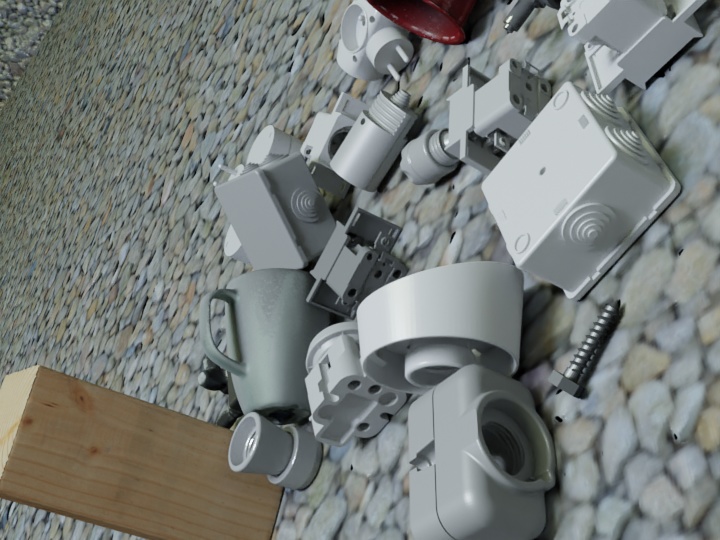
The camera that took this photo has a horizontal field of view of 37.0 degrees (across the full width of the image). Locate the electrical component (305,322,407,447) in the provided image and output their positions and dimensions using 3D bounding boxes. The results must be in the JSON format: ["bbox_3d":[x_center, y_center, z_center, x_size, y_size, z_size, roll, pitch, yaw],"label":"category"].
[{"bbox_3d":[-0.006,0.073,0.732,0.078,0.058,0.057,-52,33,27],"label":"electrical component"}]

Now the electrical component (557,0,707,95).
[{"bbox_3d":[0.152,-0.144,0.612,0.081,0.064,0.042,-46,31,35],"label":"electrical component"}]

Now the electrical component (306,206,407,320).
[{"bbox_3d":[0.000,0.000,0.798,0.081,0.042,0.064,-62,28,9],"label":"electrical component"}]

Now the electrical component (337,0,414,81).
[{"bbox_3d":[0.020,-0.193,0.911,0.079,0.044,0.077,61,139,35],"label":"electrical component"}]

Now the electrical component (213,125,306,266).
[{"bbox_3d":[-0.104,-0.075,1.014,0.052,0.074,0.138,-22,50,54],"label":"electrical component"}]

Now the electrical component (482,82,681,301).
[{"bbox_3d":[0.120,-0.047,0.608,0.099,0.048,0.099,-52,30,26],"label":"electrical component"}]

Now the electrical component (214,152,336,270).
[{"bbox_3d":[-0.068,-0.046,0.905,0.048,0.099,0.100,-31,10,-30],"label":"electrical component"}]

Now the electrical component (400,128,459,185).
[{"bbox_3d":[0.058,-0.085,0.770,0.061,0.035,0.035,-29,44,47],"label":"electrical component"}]

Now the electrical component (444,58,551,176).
[{"bbox_3d":[0.093,-0.102,0.712,0.064,0.042,0.081,-34,41,45],"label":"electrical component"}]

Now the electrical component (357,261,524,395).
[{"bbox_3d":[0.047,0.033,0.626,0.099,0.099,0.064,-33,47,47],"label":"electrical component"}]

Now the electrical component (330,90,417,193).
[{"bbox_3d":[0.015,-0.107,0.856,0.081,0.043,0.043,-57,28,18],"label":"electrical component"}]

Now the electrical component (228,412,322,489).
[{"bbox_3d":[-0.062,0.133,0.787,0.045,0.055,0.045,-42,35,39],"label":"electrical component"}]

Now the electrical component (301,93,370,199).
[{"bbox_3d":[-0.019,-0.108,0.922,0.081,0.042,0.064,-64,25,3],"label":"electrical component"}]

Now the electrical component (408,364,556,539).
[{"bbox_3d":[0.065,0.103,0.580,0.059,0.054,0.095,-41,35,40],"label":"electrical component"}]
